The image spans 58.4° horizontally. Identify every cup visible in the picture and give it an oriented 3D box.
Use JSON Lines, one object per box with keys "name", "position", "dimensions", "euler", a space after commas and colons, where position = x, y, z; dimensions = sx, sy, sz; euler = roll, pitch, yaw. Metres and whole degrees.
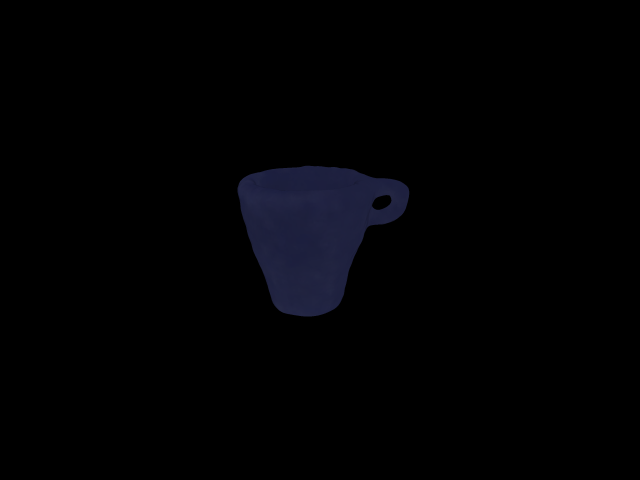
{"name": "cup", "position": [0.004, 0.001, 0.400], "dimensions": [0.118, 0.095, 0.091], "euler": [-4, 19, -11]}
